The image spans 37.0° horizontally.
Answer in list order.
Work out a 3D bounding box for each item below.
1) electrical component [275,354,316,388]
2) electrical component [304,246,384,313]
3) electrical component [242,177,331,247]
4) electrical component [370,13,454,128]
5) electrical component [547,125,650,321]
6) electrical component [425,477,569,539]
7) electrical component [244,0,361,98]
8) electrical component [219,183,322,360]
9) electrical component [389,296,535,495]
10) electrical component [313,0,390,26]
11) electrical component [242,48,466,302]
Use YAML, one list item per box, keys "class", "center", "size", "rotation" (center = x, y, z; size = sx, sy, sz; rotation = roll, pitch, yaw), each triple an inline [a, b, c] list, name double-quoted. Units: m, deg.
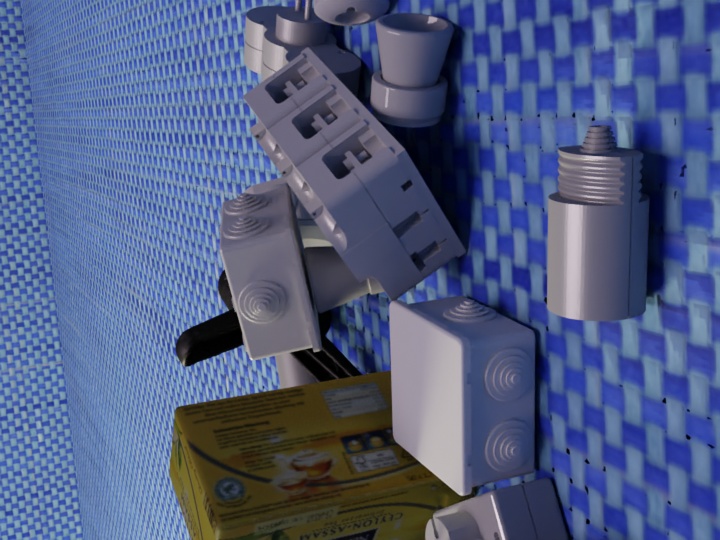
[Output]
- class: "electrical component"
  center: [-0.040, 0.102, 0.860]
  size: [0.043, 0.043, 0.081]
  rotation: [157, 104, -67]
- class: "electrical component"
  center: [0.000, 0.000, 0.698]
  size: [0.044, 0.065, 0.044]
  rotation: [168, 90, -89]
- class: "electrical component"
  center: [-0.051, -0.031, 0.797]
  size: [0.080, 0.080, 0.051]
  rotation: [122, 140, -57]
- class: "electrical component"
  center: [0.029, -0.115, 0.618]
  size: [0.045, 0.045, 0.055]
  rotation: [-131, 39, -53]
- class: "electrical component"
  center: [0.104, -0.022, 0.470]
  size: [0.043, 0.043, 0.081]
  rotation: [-153, 58, -63]
- class: "electrical component"
  center: [0.061, 0.151, 0.590]
  size: [0.083, 0.076, 0.047]
  rotation: [133, 125, -62]
- class: "electrical component"
  center: [-0.042, -0.164, 0.763]
  size: [0.138, 0.052, 0.073]
  rotation: [-127, 36, -50]
- class: "electrical component"
  center: [-0.060, 0.001, 0.711]
  size: [0.099, 0.048, 0.099]
  rotation: [-103, 0, -65]
- class: "electrical component"
  center: [0.057, 0.066, 0.605]
  size: [0.100, 0.048, 0.099]
  rotation: [-151, 57, -63]
- class: "electrical component"
  center: [-0.007, -0.189, 0.682]
  size: [0.048, 0.048, 0.062]
  rotation: [159, 109, -67]
- class: "electrical component"
  center: [-0.010, -0.058, 0.658]
  size: [0.089, 0.062, 0.150]
  rotation: [54, 180, -41]
